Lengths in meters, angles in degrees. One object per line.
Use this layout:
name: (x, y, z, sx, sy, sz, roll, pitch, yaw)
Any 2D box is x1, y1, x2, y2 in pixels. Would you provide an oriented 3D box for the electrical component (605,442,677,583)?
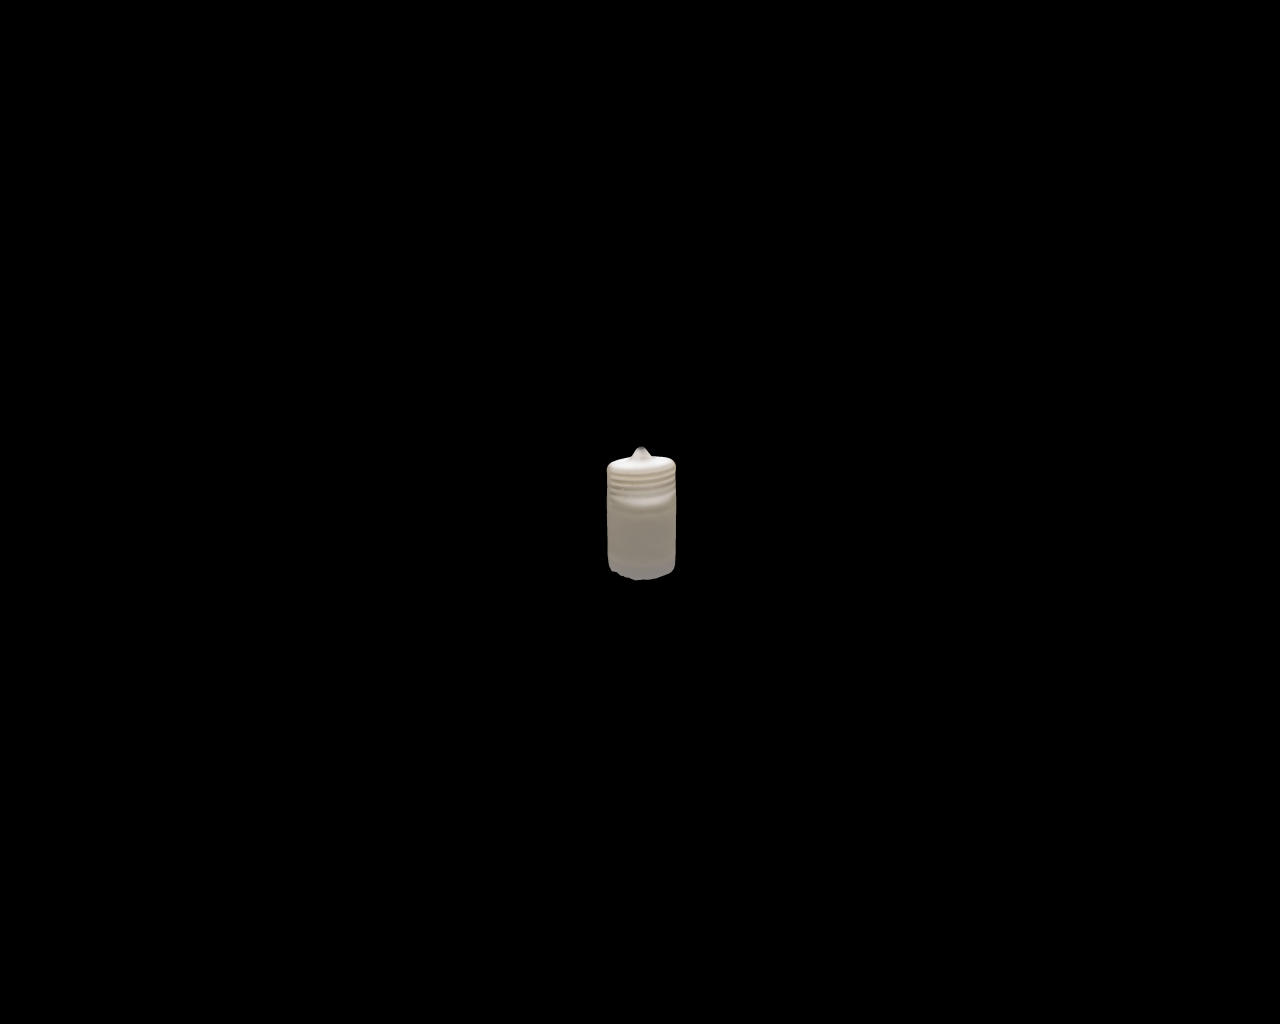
electrical component: (0.001, -0.003, 0.650, 0.043, 0.080, 0.043, 0, 22, 0)
